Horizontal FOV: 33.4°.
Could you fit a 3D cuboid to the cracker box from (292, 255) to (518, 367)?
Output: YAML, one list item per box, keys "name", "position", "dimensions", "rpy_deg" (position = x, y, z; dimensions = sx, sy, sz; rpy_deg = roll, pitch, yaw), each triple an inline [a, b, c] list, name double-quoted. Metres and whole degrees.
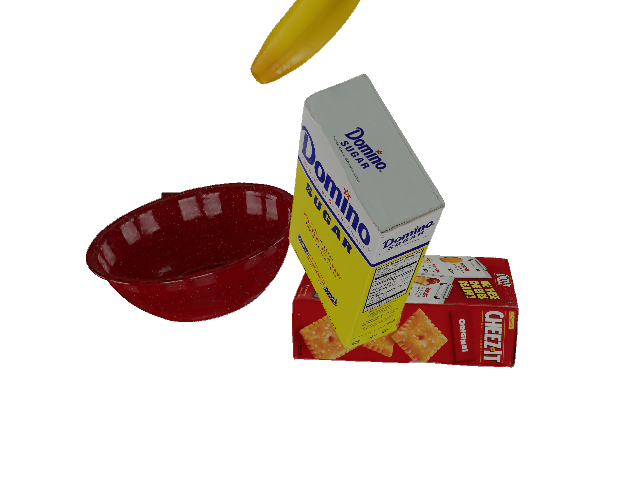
- name: "cracker box"
  position: [0.087, 0.068, 1.085]
  dimensions: [0.214, 0.072, 0.164]
  rpy_deg: [2, 16, 6]

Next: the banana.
- name: "banana"
  position: [0.008, -0.190, 0.757]
  dimensions: [0.070, 0.197, 0.037]
  rpy_deg: [-10, -40, 39]

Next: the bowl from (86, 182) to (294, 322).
- name: "bowl"
  position: [-0.088, 0.014, 0.796]
  dimensions: [0.162, 0.055, 0.162]
  rpy_deg: [-11, 25, 5]

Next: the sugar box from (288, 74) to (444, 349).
- name: "sugar box"
  position: [0.020, -0.010, 0.636]
  dimensions: [0.048, 0.093, 0.176]
  rpy_deg: [-24, -22, -13]

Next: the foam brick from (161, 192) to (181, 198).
- name: "foam brick"
  position: [-0.133, -0.018, 1.146]
  dimensions: [0.078, 0.051, 0.053]
  rpy_deg: [1, 26, -9]
